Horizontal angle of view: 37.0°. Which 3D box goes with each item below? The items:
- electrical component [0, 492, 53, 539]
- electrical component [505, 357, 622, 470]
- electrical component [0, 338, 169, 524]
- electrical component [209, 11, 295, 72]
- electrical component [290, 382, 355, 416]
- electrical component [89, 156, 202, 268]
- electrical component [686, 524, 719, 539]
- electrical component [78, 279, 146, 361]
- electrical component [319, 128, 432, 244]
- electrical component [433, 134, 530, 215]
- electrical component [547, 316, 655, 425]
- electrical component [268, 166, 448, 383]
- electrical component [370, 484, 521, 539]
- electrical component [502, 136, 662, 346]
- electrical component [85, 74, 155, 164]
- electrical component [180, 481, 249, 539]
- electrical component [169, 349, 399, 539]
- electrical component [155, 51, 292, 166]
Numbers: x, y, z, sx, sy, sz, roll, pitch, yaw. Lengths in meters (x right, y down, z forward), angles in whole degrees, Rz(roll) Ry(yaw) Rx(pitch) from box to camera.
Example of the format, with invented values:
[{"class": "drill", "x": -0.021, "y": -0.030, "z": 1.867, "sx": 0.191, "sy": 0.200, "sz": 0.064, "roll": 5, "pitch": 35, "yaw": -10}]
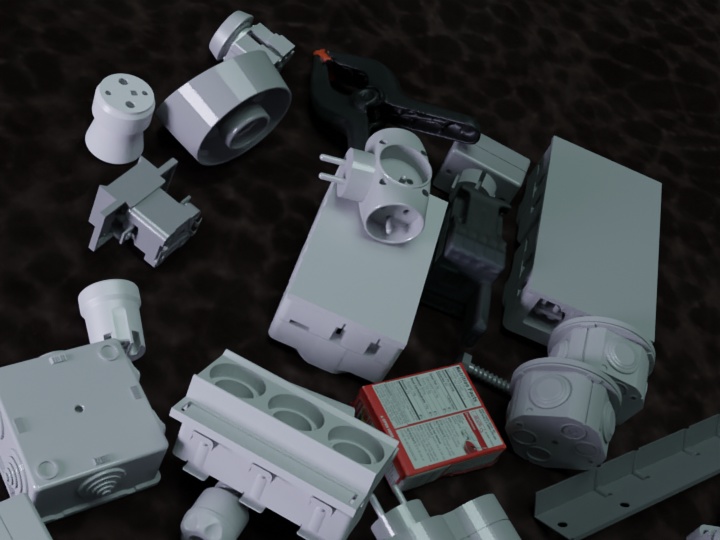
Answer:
[{"class": "electrical component", "x": -0.203, "y": 0.170, "z": 0.577, "sx": 0.077, "sy": 0.047, "sz": 0.065, "roll": -21, "pitch": 64, "yaw": -37}, {"class": "electrical component", "x": 0.144, "y": 0.103, "z": 0.771, "sx": 0.080, "sy": 0.080, "sz": 0.051, "roll": 24, "pitch": 53, "yaw": -5}, {"class": "electrical component", "x": -0.173, "y": 0.095, "z": 0.651, "sx": 0.100, "sy": 0.048, "sz": 0.099, "roll": -15, "pitch": 60, "yaw": -33}, {"class": "electrical component", "x": -0.095, "y": -0.188, "z": 0.921, "sx": 0.055, "sy": 0.048, "sz": 0.066, "roll": 40, "pitch": 48, "yaw": -1}, {"class": "electrical component", "x": -0.049, "y": 0.097, "z": 0.711, "sx": 0.081, "sy": 0.043, "sz": 0.043, "roll": 22, "pitch": 47, "yaw": -6}, {"class": "electrical component", "x": -0.153, "y": -0.040, "z": 0.775, "sx": 0.064, "sy": 0.042, "sz": 0.081, "roll": 38, "pitch": 48, "yaw": 6}, {"class": "electrical component", "x": 0.262, "y": 0.210, "z": 0.751, "sx": 0.058, "sy": 0.057, "sz": 0.078, "roll": 12, "pitch": 49, "yaw": -15}, {"class": "electrical component", "x": -0.163, "y": 0.035, "z": 0.712, "sx": 0.040, "sy": 0.040, "sz": 0.046, "roll": -3, "pitch": 61, "yaw": -27}, {"class": "electrical component", "x": 0.008, "y": -0.066, "z": 0.782, "sx": 0.079, "sy": 0.044, "sz": 0.077, "roll": 13, "pitch": 49, "yaw": -15}, {"class": "electrical component", "x": 0.098, "y": -0.071, "z": 0.912, "sx": 0.066, "sy": 0.047, "sz": 0.076, "roll": 28, "pitch": 47, "yaw": -1}, {"class": "electrical component", "x": 0.179, "y": 0.076, "z": 0.809, "sx": 0.080, "sy": 0.080, "sz": 0.051, "roll": 24, "pitch": 52, "yaw": -5}, {"class": "electrical component", "x": 0.000, "y": 0.000, "z": 0.799, "sx": 0.089, "sy": 0.061, "sz": 0.150, "roll": 24, "pitch": 47, "yaw": -5}, {"class": "electrical component", "x": 0.031, "y": 0.170, "z": 0.681, "sx": 0.138, "sy": 0.052, "sz": 0.073, "roll": -14, "pitch": 60, "yaw": -33}, {"class": "electrical component", "x": 0.186, "y": -0.013, "z": 0.896, "sx": 0.105, "sy": 0.060, "sz": 0.186, "roll": 23, "pitch": 47, "yaw": -6}, {"class": "electrical component", "x": -0.181, "y": -0.114, "z": 0.814, "sx": 0.045, "sy": 0.055, "sz": 0.045, "roll": 13, "pitch": 49, "yaw": -15}, {"class": "electrical component", "x": -0.083, "y": 0.146, "z": 0.662, "sx": 0.035, "sy": 0.035, "sz": 0.061, "roll": 33, "pitch": 44, "yaw": 3}, {"class": "electrical component", "x": -0.047, "y": 0.108, "z": 0.649, "sx": 0.121, "sy": 0.063, "sz": 0.079, "roll": 27, "pitch": 24, "yaw": 11}, {"class": "electrical component", "x": -0.105, "y": -0.129, "z": 0.836, "sx": 0.099, "sy": 0.099, "sz": 0.064, "roll": -29, "pitch": 75, "yaw": -38}]
